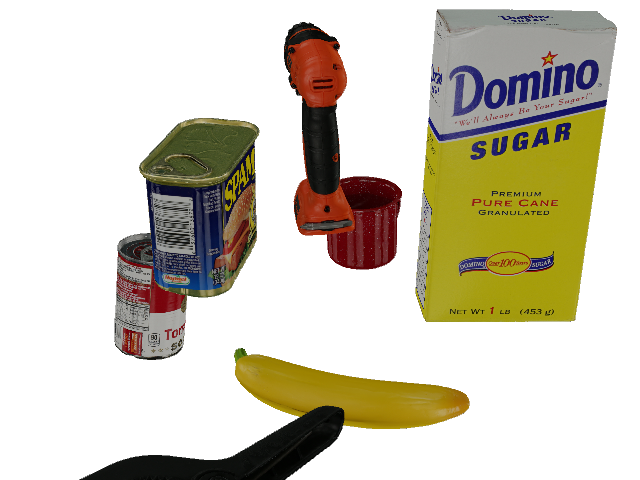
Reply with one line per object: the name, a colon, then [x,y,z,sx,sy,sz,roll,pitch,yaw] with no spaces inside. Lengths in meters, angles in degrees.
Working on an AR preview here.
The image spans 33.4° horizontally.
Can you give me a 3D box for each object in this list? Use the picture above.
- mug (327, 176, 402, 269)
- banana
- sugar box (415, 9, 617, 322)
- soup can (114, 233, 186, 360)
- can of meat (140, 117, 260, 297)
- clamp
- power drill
mug: [0.055,-0.024,1.248,0.093,0.081,0.117,18,34,33]
banana: [0.013,0.114,0.824,0.198,0.037,0.069,12,28,16]
sugar box: [0.107,-0.039,0.604,0.093,0.176,0.048,-1,27,-4]
soup can: [-0.159,0.053,1.006,0.068,0.102,0.068,6,22,-3]
can of meat: [-0.075,-0.022,0.694,0.057,0.084,0.102,6,27,11]
clamp: [-0.053,0.139,0.573,0.209,0.036,0.165,0,19,-13]
power drill: [-0.005,-0.112,1.048,0.057,0.188,0.184,-6,24,-2]
